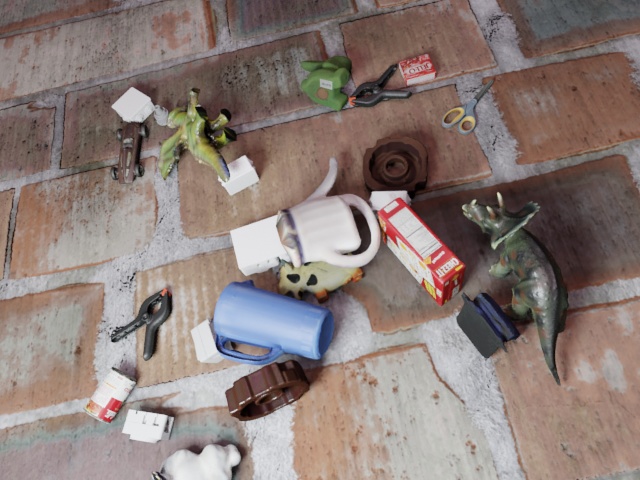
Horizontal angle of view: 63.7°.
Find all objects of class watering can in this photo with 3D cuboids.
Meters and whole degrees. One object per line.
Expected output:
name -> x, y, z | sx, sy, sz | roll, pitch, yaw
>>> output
watering can -> 0.004, -0.061, 1.203 | 0.225, 0.101, 0.355 | -15, 48, -9

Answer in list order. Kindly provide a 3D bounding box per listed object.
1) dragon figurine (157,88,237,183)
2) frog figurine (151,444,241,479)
dragon figurine -> -0.351, -0.250, 1.396 | 0.239, 0.121, 0.420 | -38, 48, 27
frog figurine -> -0.244, 0.475, 1.044 | 0.138, 0.120, 0.161 | 27, 36, 29
